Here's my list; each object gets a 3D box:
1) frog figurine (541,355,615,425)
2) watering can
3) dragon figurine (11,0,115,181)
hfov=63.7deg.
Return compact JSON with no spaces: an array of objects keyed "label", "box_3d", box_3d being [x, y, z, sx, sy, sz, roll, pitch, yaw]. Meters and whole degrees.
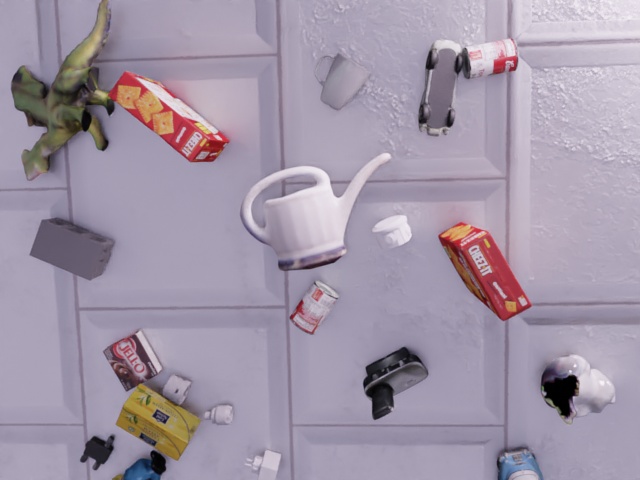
[{"label":"frog figurine","box_3d":[0.573,0.321,1.138,0.160,0.122,0.138,-6,88,-32]},{"label":"watering can","box_3d":[0.003,-0.056,1.116,0.347,0.104,0.223,-14,96,4]},{"label":"dragon figurine","box_3d":[-0.580,-0.328,1.129,0.243,0.122,0.409,10,94,10]}]
